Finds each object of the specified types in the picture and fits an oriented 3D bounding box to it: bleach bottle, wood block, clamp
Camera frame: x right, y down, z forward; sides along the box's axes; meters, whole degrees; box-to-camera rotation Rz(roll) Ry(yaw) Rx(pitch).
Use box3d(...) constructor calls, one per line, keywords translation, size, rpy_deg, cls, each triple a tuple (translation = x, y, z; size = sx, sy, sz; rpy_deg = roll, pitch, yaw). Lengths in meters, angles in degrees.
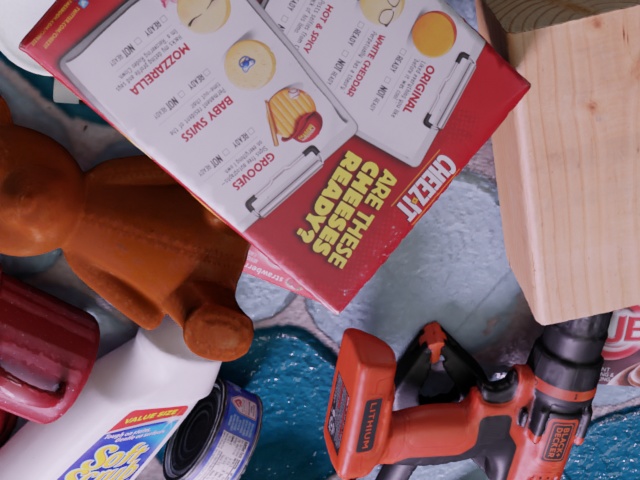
box3d(translation=(-0.155, 0.131, 0.758), size=(0.102, 0.068, 0.251), rpy_deg=(20, 119, -47), cls="bleach bottle")
box3d(translation=(0.159, -0.060, 0.669), size=(0.090, 0.091, 0.206), rpy_deg=(-13, 123, 1), cls="wood block")
box3d(translation=(0.082, 0.144, 0.819), size=(0.120, 0.039, 0.171), rpy_deg=(-18, 116, -1), cls="clamp")

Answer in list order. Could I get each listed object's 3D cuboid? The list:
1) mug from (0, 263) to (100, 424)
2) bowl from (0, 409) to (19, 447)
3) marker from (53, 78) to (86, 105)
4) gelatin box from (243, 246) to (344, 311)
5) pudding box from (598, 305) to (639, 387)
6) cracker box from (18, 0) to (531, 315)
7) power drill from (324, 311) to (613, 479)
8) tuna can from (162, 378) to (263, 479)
box3d(translation=(-0.196, 0.075, 0.699), size=(0.081, 0.117, 0.093), rpy_deg=(30, 94, -28), cls="mug")
box3d(translation=(-0.296, 0.126, 0.751), size=(0.162, 0.055, 0.162), rpy_deg=(-3, 123, -5), cls="bowl")
box3d(translation=(-0.103, -0.089, 0.660), size=(0.121, 0.020, 0.020), rpy_deg=(4, 121, -9), cls="marker")
box3d(translation=(-0.005, 0.001, 0.722), size=(0.089, 0.030, 0.073), rpy_deg=(24, 116, -20), cls="gelatin box")
box3d(translation=(0.247, 0.064, 0.788), size=(0.113, 0.039, 0.090), rpy_deg=(4, 121, -9), cls="pudding box")
box3d(translation=(-0.023, -0.092, 0.568), size=(0.213, 0.072, 0.164), rpy_deg=(41, 89, -15), cls="cracker box")
box3d(translation=(0.105, 0.106, 0.749), size=(0.187, 0.057, 0.184), rpy_deg=(5, 113, -14), cls="power drill")
box3d(translation=(-0.078, 0.143, 0.770), size=(0.033, 0.086, 0.086), rpy_deg=(30, 114, -22), cls="tuna can")
